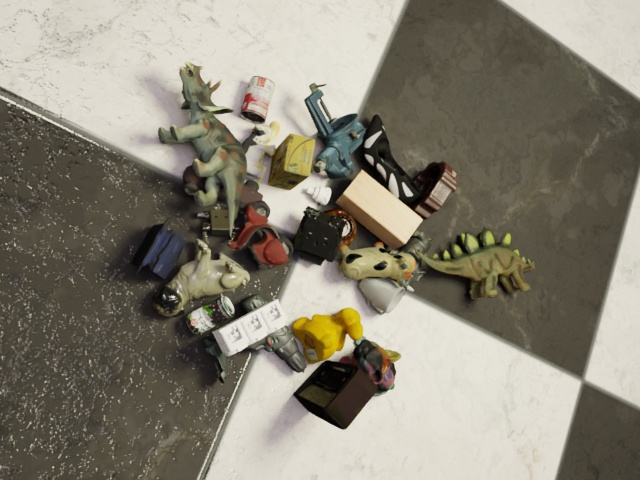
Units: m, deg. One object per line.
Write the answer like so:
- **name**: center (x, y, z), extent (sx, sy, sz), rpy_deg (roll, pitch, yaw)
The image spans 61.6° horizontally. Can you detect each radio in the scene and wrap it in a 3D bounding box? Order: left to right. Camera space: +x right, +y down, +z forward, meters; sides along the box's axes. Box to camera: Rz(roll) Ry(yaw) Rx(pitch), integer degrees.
- **radio**: center (0.034, 0.359, 1.278), extent (0.131, 0.230, 0.073), rpy_deg (-45, 101, -20)

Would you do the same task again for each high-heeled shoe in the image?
- **high-heeled shoe**: center (0.200, -0.220, 1.444), extent (0.086, 0.145, 0.248), rpy_deg (-7, 95, -55)

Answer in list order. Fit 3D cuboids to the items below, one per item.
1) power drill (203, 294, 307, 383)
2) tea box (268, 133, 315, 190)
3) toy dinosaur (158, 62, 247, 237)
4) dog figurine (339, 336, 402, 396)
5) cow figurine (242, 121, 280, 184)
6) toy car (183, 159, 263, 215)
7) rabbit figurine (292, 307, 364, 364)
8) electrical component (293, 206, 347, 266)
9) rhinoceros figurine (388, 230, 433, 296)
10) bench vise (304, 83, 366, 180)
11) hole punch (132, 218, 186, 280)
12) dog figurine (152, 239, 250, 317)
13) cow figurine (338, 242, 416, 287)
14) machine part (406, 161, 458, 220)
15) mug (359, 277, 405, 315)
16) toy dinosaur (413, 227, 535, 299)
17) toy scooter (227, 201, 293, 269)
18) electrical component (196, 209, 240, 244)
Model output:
- **power drill**: center (-0.162, 0.262, 1.299), extent (0.207, 0.086, 0.232), rpy_deg (-27, 92, -17)
- **tea box**: center (-0.073, -0.190, 1.333), extent (0.068, 0.170, 0.098), rpy_deg (12, 82, -16)
- **toy dinosaur**: center (-0.243, -0.210, 1.272), extent (0.192, 0.131, 0.404), rpy_deg (-27, 88, -31)
- **dog figurine**: center (0.143, 0.318, 1.329), extent (0.108, 0.219, 0.191), rpy_deg (-44, 98, -15)
- **cow figurine**: center (-0.163, -0.235, 1.364), extent (0.098, 0.068, 0.167), rpy_deg (21, 76, -10)
- **toy car**: center (-0.240, -0.126, 1.328), extent (0.202, 0.053, 0.089), rpy_deg (21, 58, -17)
- **rabbit figurine**: center (0.039, 0.217, 1.352), extent (0.173, 0.162, 0.122), rpy_deg (-23, 81, -39)
- **electrical component**: center (-0.003, -0.004, 1.362), extent (0.115, 0.058, 0.134), rpy_deg (19, 115, 9)
- **rhinoceros figurine**: center (0.244, 0.060, 1.476), extent (0.112, 0.073, 0.190), rpy_deg (37, 71, -24)
- **bench vise**: center (0.021, -0.284, 1.394), extent (0.223, 0.129, 0.240), rpy_deg (-42, 116, -27)
- **hole punch**: center (-0.363, 0.029, 1.238), extent (0.092, 0.116, 0.142), rpy_deg (36, 74, -22)
- **dog figurine**: center (-0.280, 0.117, 1.274), extent (0.172, 0.121, 0.190), rpy_deg (33, 88, -10)
- **cow figurine**: center (0.151, 0.064, 1.374), extent (0.195, 0.127, 0.085), rpy_deg (-2, 120, -9)
- **machine part**: center (0.296, -0.133, 1.461), extent (0.056, 0.179, 0.179), rpy_deg (35, 74, -17)
- **mug**: center (0.156, 0.139, 1.425), extent (0.107, 0.109, 0.081), rpy_deg (39, 42, 24)
- **toy dinosaur**: center (0.459, 0.068, 1.526), extent (0.471, 0.105, 0.198), rpy_deg (-3, 78, -33)
- **toy scooter**: center (-0.152, 0.006, 1.314), extent (0.135, 0.075, 0.183), rpy_deg (-41, 119, -23)
- **electrical component**: center (-0.249, -0.034, 1.322), extent (0.102, 0.045, 0.078), rpy_deg (-6, 58, -23)
